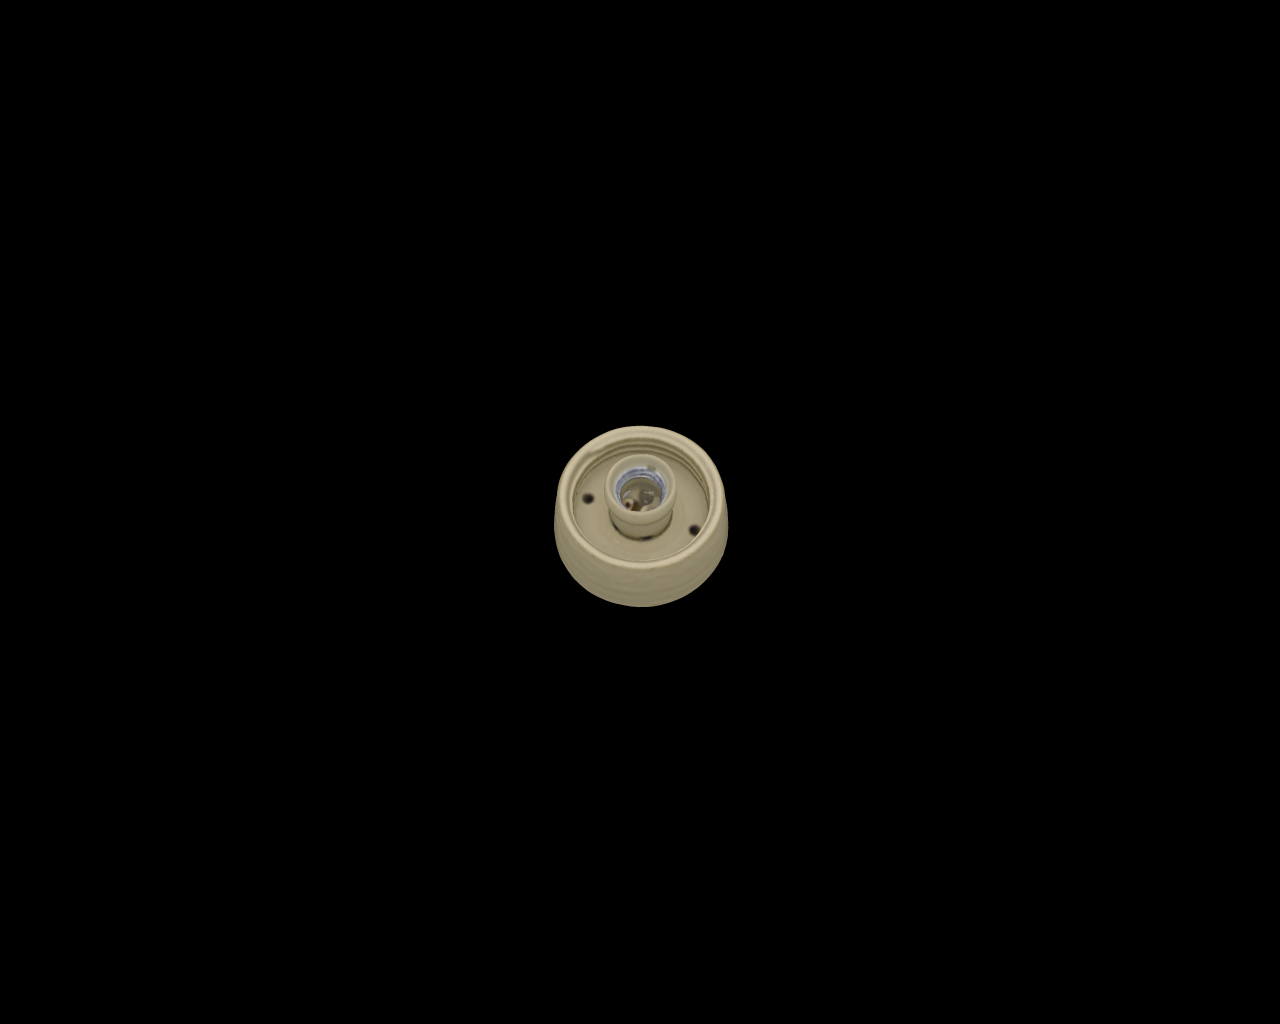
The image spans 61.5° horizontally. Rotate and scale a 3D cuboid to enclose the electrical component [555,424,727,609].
[{"bbox_3d":[0.001,-0.003,0.650,0.108,0.108,0.060,0,-28,0],"label":"electrical component"}]
